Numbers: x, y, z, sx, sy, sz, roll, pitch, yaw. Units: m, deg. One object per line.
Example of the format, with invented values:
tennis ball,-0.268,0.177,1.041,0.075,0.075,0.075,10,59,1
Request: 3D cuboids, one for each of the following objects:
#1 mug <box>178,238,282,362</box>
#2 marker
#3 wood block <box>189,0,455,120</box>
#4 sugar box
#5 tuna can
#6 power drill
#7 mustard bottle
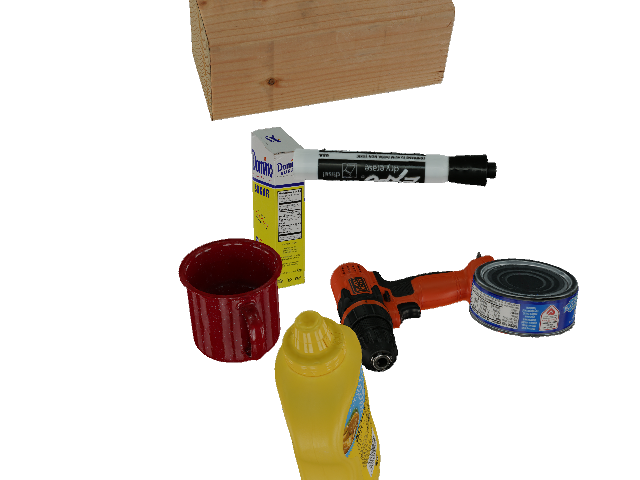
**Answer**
mug,-0.074,0.063,0.964,0.093,0.081,0.117,-16,36,-19
marker,0.044,-0.044,0.640,0.121,0.020,0.020,2,0,5
wood block,-0.001,-0.178,0.908,0.206,0.090,0.091,-11,-35,-11
sugar box,-0.052,-0.040,1.298,0.048,0.176,0.093,-11,26,-18
tuna can,0.164,0.045,0.864,0.086,0.034,0.086,2,21,-1
power drill,0.112,0.073,1.138,0.187,0.057,0.184,-4,29,-8
mustard bottle,0.005,0.114,0.739,0.058,0.096,0.191,3,-41,12
